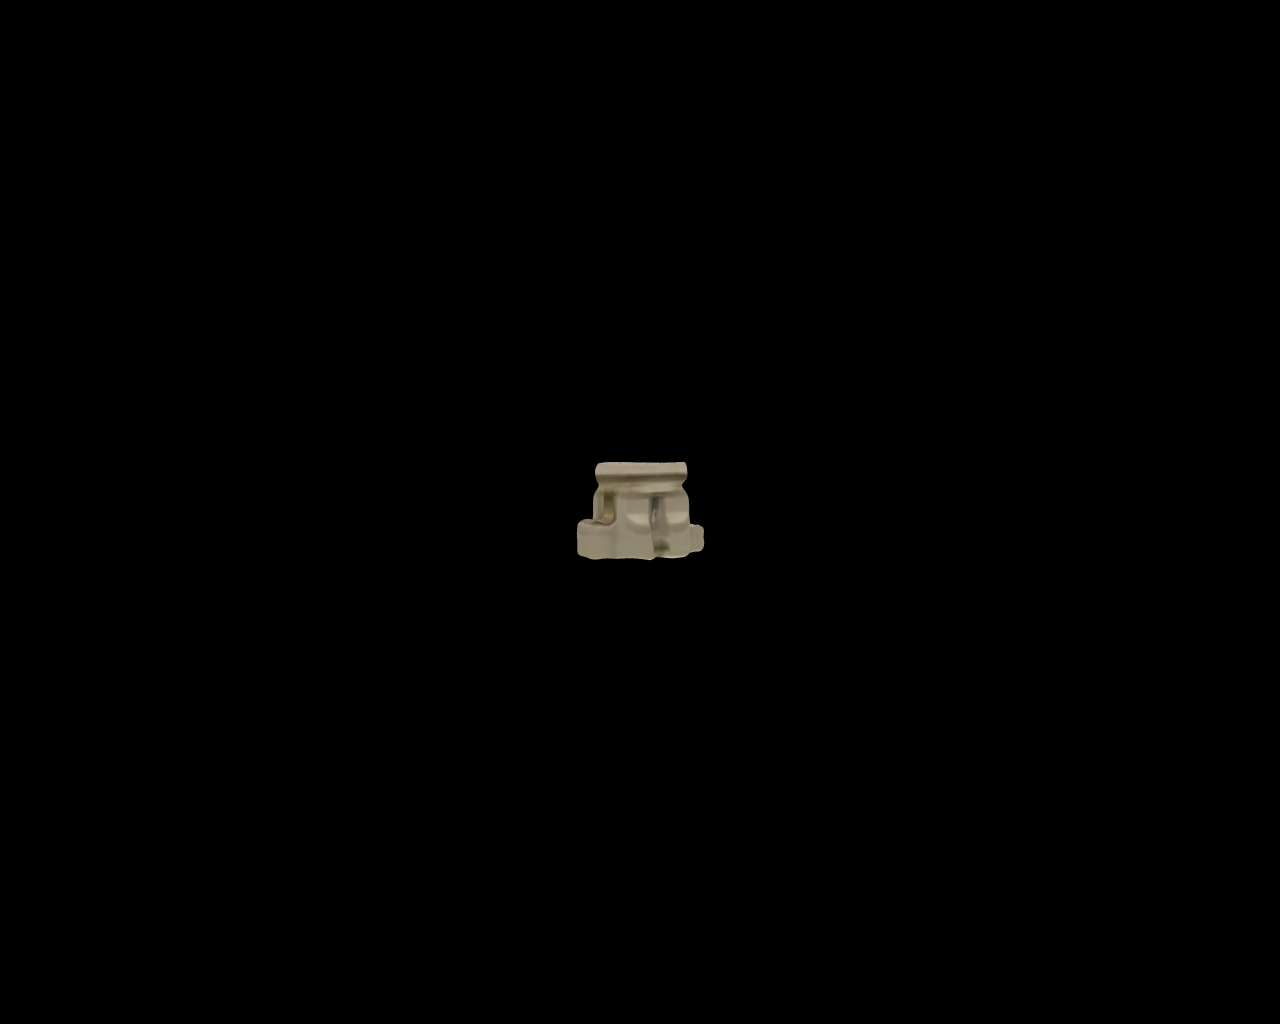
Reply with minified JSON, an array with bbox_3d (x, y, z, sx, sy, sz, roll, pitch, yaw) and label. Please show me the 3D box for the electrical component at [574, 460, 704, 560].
[{"bbox_3d":[0.001,-0.003,0.650,0.078,0.057,0.058,-2,4,-27],"label":"electrical component"}]
